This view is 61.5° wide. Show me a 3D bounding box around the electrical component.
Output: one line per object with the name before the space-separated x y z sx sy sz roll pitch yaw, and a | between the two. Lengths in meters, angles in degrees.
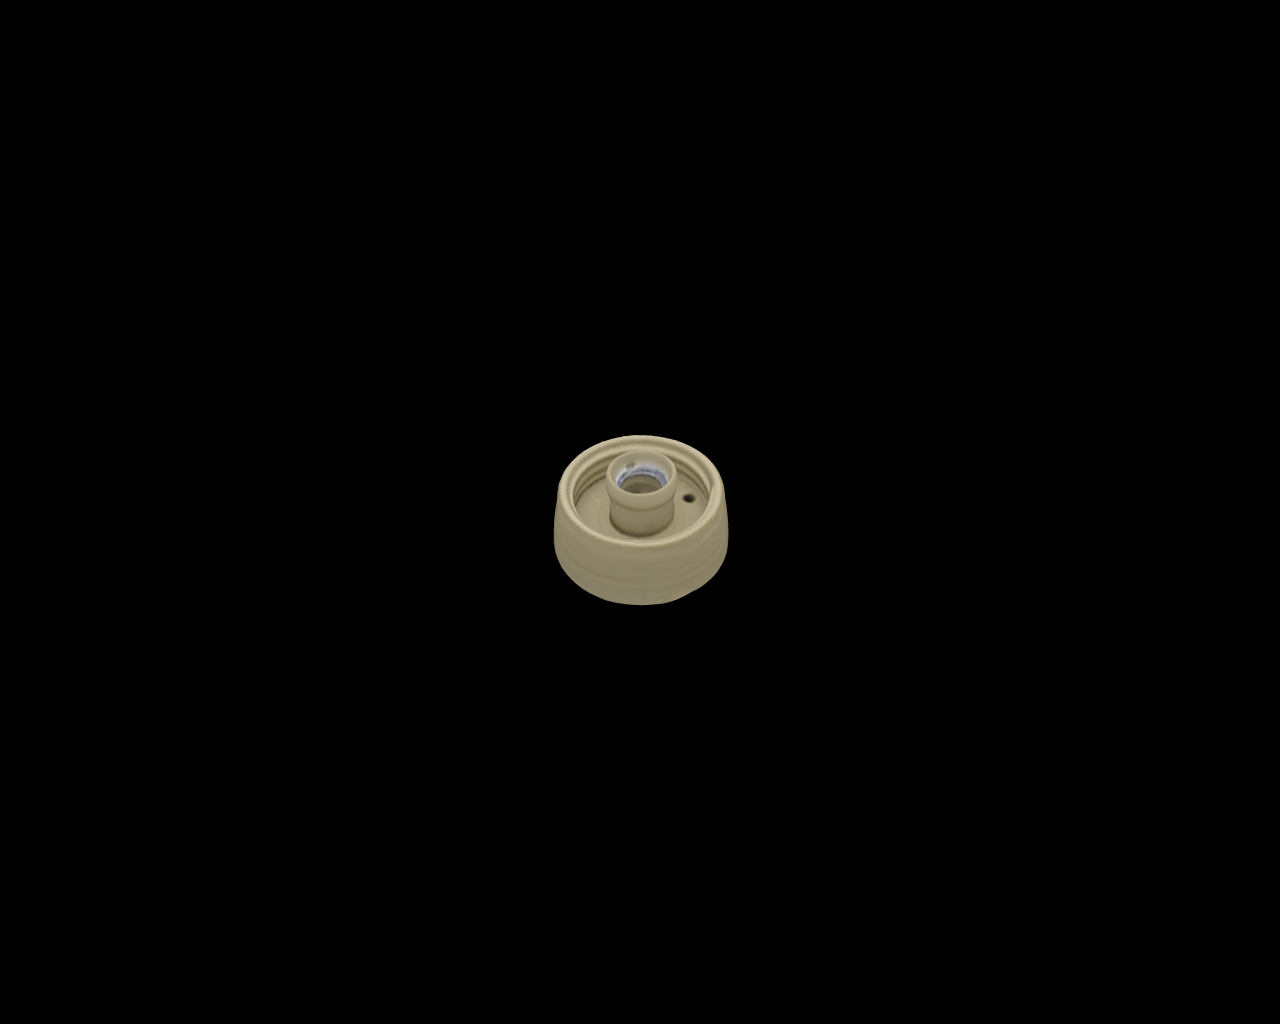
electrical component | 0.001 -0.003 0.650 0.108 0.060 0.108 0 44 0
